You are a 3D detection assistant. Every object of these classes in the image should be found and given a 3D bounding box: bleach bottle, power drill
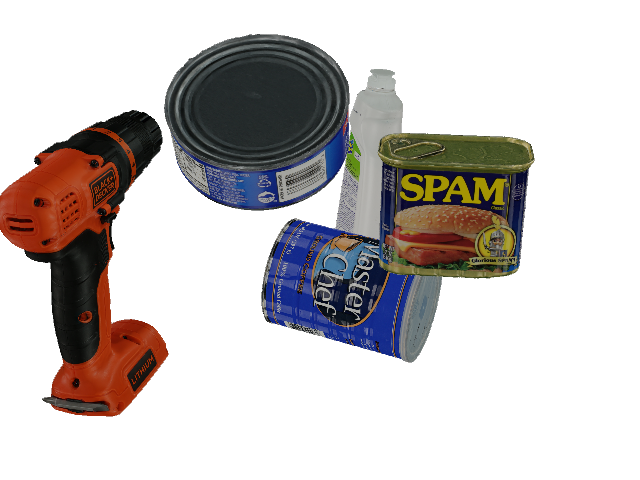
[{"bbox_3d":[0.061,-0.069,1.226,0.068,0.251,0.103,-2,23,-19],"label":"bleach bottle"},{"bbox_3d":[-0.154,0.014,0.756,0.057,0.188,0.184,3,25,19],"label":"power drill"}]

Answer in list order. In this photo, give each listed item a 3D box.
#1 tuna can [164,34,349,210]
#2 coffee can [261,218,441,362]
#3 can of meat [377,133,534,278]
[{"bbox_3d":[-0.028,-0.056,0.503,0.086,0.086,0.034,0,-37,3],"label":"tuna can"},{"bbox_3d":[0.030,0.045,0.982,0.140,0.103,0.102,14,4,18],"label":"coffee can"},{"bbox_3d":[0.089,-0.023,0.721,0.102,0.084,0.057,3,25,5],"label":"can of meat"}]
